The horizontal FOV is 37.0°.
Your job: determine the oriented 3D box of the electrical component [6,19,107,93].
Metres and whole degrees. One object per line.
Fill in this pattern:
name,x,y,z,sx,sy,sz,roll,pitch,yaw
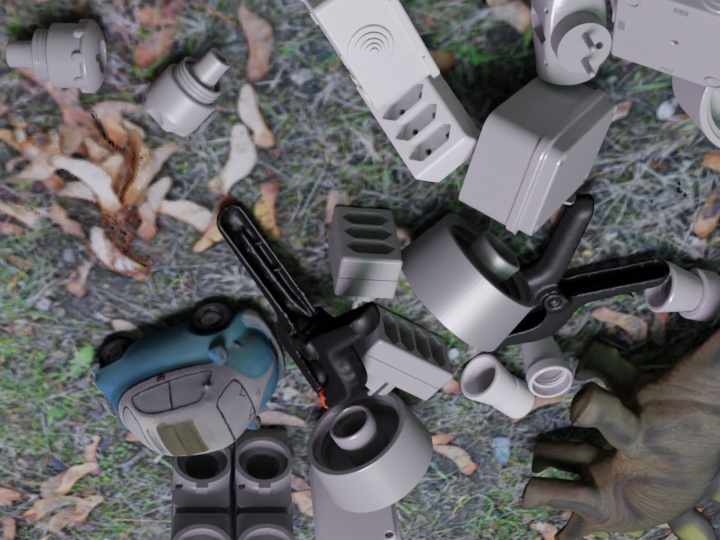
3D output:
electrical component,-0.202,-0.142,0.713,0.062,0.048,0.048,2,131,-1

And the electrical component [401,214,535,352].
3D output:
electrical component,0.090,0.003,0.843,0.108,0.108,0.060,33,114,-31

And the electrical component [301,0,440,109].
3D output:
electrical component,-0.001,-0.161,0.689,0.048,0.099,0.099,-34,128,4

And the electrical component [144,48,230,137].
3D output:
electrical component,-0.116,-0.126,0.740,0.043,0.043,0.062,34,117,-31

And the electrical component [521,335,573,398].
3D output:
electrical component,0.166,0.084,0.961,0.040,0.046,0.040,-4,131,-5

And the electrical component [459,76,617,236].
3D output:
electrical component,0.127,-0.084,0.759,0.057,0.113,0.078,31,131,17

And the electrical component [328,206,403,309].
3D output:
electrical component,0.000,0.000,0.851,0.047,0.065,0.076,3,130,-11

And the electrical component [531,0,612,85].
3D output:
electrical component,0.145,-0.159,0.724,0.043,0.079,0.077,-10,132,-2

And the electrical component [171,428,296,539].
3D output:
electrical component,-0.113,0.225,0.951,0.105,0.186,0.060,2,131,-10

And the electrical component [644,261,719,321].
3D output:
electrical component,0.279,0.019,0.921,0.055,0.045,0.045,11,128,-18

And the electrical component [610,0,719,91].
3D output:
electrical component,0.213,-0.167,0.701,0.100,0.048,0.099,23,166,16

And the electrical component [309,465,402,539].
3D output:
electrical component,-0.004,0.230,1.021,0.078,0.113,0.057,-10,134,0

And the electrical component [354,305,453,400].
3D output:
electrical component,0.023,0.084,0.940,0.083,0.047,0.075,28,122,-28

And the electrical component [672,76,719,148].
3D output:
electrical component,0.289,-0.134,0.778,0.108,0.060,0.108,-4,131,-5

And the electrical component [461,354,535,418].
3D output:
electrical component,0.129,0.109,0.982,0.044,0.044,0.065,-39,130,23

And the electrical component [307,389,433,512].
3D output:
electrical component,0.004,0.155,0.963,0.108,0.108,0.060,-24,124,13

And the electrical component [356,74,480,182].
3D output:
electrical component,0.051,-0.108,0.765,0.047,0.083,0.076,-38,164,23
